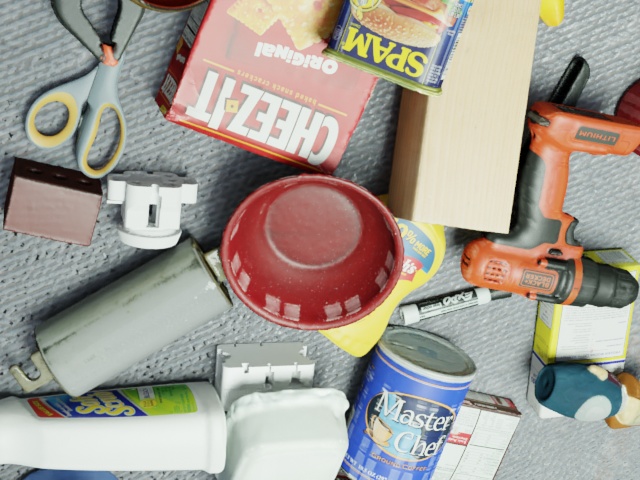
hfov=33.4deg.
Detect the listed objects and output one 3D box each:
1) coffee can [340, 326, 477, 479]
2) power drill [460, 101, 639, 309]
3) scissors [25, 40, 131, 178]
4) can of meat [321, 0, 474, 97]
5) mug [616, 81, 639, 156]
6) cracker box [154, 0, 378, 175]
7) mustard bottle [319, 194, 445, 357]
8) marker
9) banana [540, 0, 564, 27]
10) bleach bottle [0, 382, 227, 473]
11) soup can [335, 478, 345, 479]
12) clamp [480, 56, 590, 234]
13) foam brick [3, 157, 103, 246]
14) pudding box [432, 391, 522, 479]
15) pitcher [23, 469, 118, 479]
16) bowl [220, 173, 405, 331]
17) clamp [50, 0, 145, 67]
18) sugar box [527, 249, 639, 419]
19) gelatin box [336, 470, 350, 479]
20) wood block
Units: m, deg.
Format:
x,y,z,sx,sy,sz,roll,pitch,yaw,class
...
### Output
x,y,z,sx,sy,sz,roll,pitch,yaw,class
0.084,0.171,1.068,0.102,0.103,0.140,13,108,-19,coffee can
0.240,-0.027,1.007,0.184,0.057,0.188,10,106,-16,power drill
-0.197,-0.153,0.912,0.096,0.016,0.202,6,106,-13,scissors
0.064,-0.172,0.853,0.102,0.057,0.084,23,105,10,can of meat
0.350,-0.112,1.032,0.117,0.081,0.093,-2,112,-14,mug
-0.025,-0.179,0.914,0.164,0.072,0.214,19,106,-21,cracker box
0.063,0.014,1.022,0.096,0.058,0.192,39,98,-12,mustard bottle
0.141,0.062,1.084,0.121,0.020,0.020,-14,114,-9,marker
0.154,-0.263,0.948,0.197,0.037,0.070,26,121,-21,banana
-0.219,0.179,0.992,0.250,0.103,0.068,-1,107,-15,bleach bottle
0.052,0.282,1.089,0.102,0.068,0.068,13,108,-17,soup can
0.198,-0.072,1.034,0.164,0.036,0.210,-18,111,-6,clamp
-0.233,-0.033,0.930,0.078,0.053,0.051,12,108,-19,foam brick
0.152,0.218,1.140,0.090,0.039,0.113,14,109,-20,pudding box
-0.208,0.317,0.975,0.149,0.243,0.145,-28,115,-10,pitcher
-0.006,0.001,0.954,0.162,0.055,0.162,1,121,1,bowl
-0.194,-0.229,0.866,0.120,0.039,0.171,1,102,-7,clamp
0.274,0.099,1.120,0.093,0.048,0.176,-3,116,-13,sugar box
0.039,0.280,1.141,0.089,0.030,0.073,10,107,-18,gelatin box
0.123,-0.115,0.936,0.090,0.090,0.206,7,93,-12,wood block
